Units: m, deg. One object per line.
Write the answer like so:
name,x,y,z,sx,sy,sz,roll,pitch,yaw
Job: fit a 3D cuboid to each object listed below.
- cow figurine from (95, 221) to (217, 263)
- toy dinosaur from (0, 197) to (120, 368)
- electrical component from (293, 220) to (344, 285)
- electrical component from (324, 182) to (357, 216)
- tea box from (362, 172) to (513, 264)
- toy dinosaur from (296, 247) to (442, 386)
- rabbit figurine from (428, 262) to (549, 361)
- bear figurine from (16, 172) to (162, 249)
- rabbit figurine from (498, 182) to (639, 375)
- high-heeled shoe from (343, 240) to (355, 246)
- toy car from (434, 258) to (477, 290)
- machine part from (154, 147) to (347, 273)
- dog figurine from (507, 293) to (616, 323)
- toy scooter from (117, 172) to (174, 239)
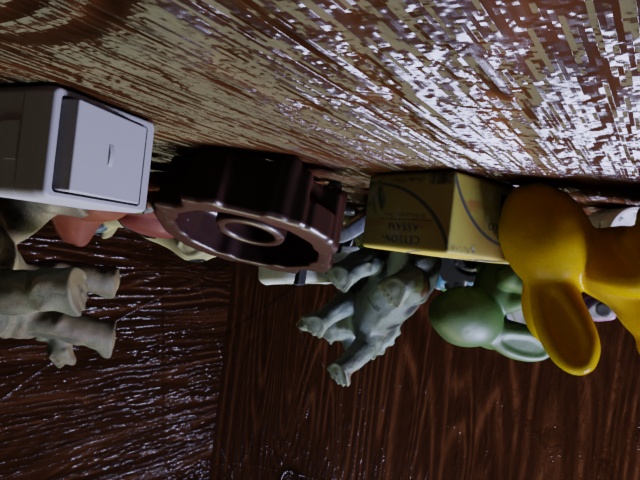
cow figurine,-0.225,-0.030,0.742,0.195,0.085,0.127,25,-158,14
toy dinosaur,-0.264,0.013,0.376,0.199,0.105,0.470,-5,150,-11
electrical component,-0.001,-0.002,0.652,0.048,0.119,0.075,7,176,13
electrical component,-0.019,-0.043,0.578,0.102,0.045,0.078,7,-167,21
tea box,0.133,-0.015,0.496,0.169,0.068,0.098,8,178,-39
toy dinosaur,0.091,0.063,0.728,0.192,0.131,0.404,-32,164,-44
rabbit figurine,0.200,0.065,0.624,0.170,0.159,0.121,-36,-161,-15
bear figurine,-0.259,-0.031,0.499,0.196,0.131,0.120,12,-176,8
rabbit figurine,0.221,0.020,0.429,0.173,0.162,0.122,23,-168,4
high-heeled shoe,0.046,-0.021,1.012,0.145,0.086,0.248,-16,175,34
toy car,0.230,0.008,0.749,0.162,0.109,0.103,-10,-166,30
machine part,-0.061,-0.022,0.493,0.179,0.056,0.179,11,161,4
dog figurine,0.379,0.059,0.796,0.191,0.108,0.219,-34,171,36
toy scooter,-0.134,-0.038,0.619,0.135,0.075,0.184,8,-174,42
